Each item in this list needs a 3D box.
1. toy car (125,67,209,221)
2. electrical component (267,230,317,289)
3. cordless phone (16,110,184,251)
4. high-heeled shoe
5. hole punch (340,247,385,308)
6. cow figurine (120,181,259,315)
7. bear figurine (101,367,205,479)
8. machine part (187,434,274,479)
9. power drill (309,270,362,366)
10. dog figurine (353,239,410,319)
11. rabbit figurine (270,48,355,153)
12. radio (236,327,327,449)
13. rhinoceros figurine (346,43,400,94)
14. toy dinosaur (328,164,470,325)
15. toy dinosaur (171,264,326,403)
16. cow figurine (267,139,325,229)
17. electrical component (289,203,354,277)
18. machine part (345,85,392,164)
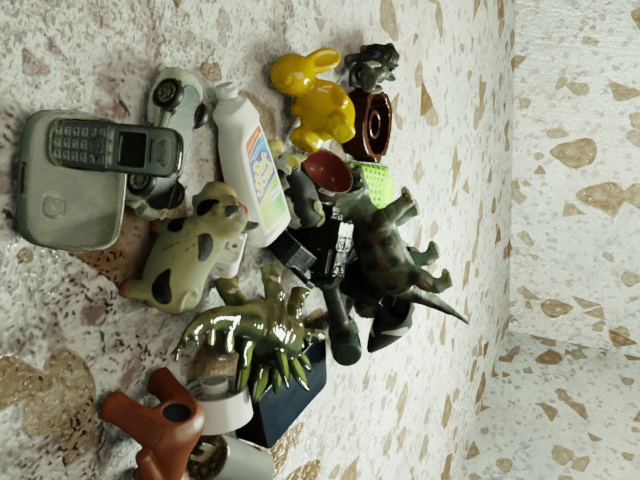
[{"bbox_3d":[-0.201,-0.123,0.698,0.073,0.056,0.201,32,71,-65],"label":"toy car"},{"bbox_3d":[-0.043,0.031,0.952,0.048,0.119,0.074,-50,145,1],"label":"electrical component"},{"bbox_3d":[-0.217,-0.056,0.555,0.088,0.184,0.146,-3,100,-66],"label":"cordless phone"},{"bbox_3d":[0.168,0.134,1.227,0.249,0.086,0.145,-54,140,-19],"label":"high-heeled shoe"},{"bbox_3d":[0.102,0.075,1.204,0.115,0.142,0.092,-53,-164,38],"label":"hole punch"},{"bbox_3d":[-0.166,0.007,0.720,0.195,0.127,0.085,-68,152,-18],"label":"cow figurine"},{"bbox_3d":[-0.224,0.298,0.738,0.120,0.132,0.195,-24,136,-55],"label":"bear figurine"},{"bbox_3d":[-0.147,0.377,0.905,0.243,0.079,0.079,53,52,-53],"label":"machine part"},{"bbox_3d":[0.031,0.139,1.120,0.232,0.086,0.207,-99,179,-68],"label":"power drill"},{"bbox_3d":[0.129,0.083,1.276,0.172,0.121,0.190,46,62,-49],"label":"dog figurine"},{"bbox_3d":[-0.012,-0.264,0.942,0.173,0.122,0.162,36,61,-37],"label":"rabbit figurine"},{"bbox_3d":[-0.071,0.273,1.019,0.229,0.073,0.131,-35,128,-51],"label":"radio"},{"bbox_3d":[0.116,-0.362,1.139,0.190,0.112,0.073,-56,146,-50],"label":"rhinoceros figurine"},{"bbox_3d":[0.141,0.027,1.092,0.404,0.192,0.131,65,15,-1],"label":"toy dinosaur"},{"bbox_3d":[-0.087,0.141,0.833,0.471,0.105,0.198,32,39,-60],"label":"toy dinosaur"},{"bbox_3d":[-0.047,-0.094,0.935,0.068,0.098,0.167,-48,138,-35],"label":"cow figurine"},{"bbox_3d":[-0.002,-0.003,1.018,0.058,0.115,0.134,6,93,-61],"label":"electrical component"},{"bbox_3d":[0.109,-0.260,1.210,0.179,0.056,0.179,-23,117,-58],"label":"machine part"}]
